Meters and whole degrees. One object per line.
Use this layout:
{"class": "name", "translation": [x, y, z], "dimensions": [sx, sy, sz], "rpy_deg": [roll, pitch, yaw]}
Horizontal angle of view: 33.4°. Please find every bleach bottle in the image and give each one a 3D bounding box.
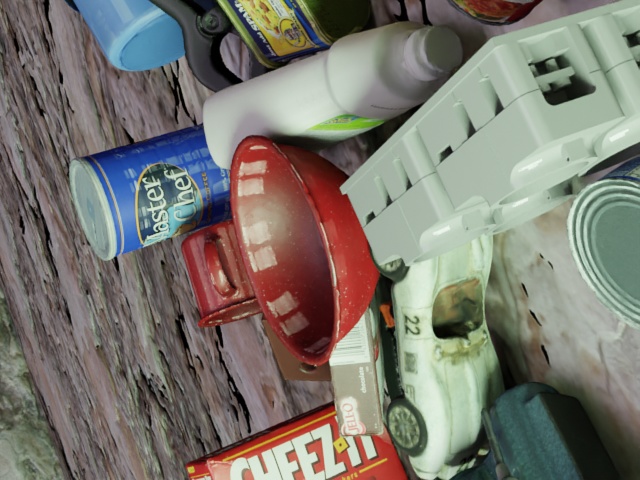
{"class": "bleach bottle", "translation": [0.014, -0.099, 0.724], "dimensions": [0.251, 0.102, 0.068], "rpy_deg": [-11, 91, 59]}

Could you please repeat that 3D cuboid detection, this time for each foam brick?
{"class": "foam brick", "translation": [-0.010, 0.073, 0.887], "dimensions": [0.053, 0.051, 0.078], "rpy_deg": [-1, 133, 19]}

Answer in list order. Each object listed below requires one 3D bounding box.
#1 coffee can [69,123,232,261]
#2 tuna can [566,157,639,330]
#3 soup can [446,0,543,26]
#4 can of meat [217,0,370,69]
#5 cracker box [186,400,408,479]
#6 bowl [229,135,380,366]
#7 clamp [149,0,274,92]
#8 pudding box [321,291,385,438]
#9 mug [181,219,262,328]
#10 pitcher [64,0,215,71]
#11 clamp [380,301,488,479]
{"class": "coffee can", "translation": [-0.161, -0.049, 1.046], "dimensions": [0.103, 0.140, 0.103], "rpy_deg": [45, 145, 44]}
{"class": "tuna can", "translation": [0.165, 0.002, 0.522], "dimensions": [0.086, 0.033, 0.086], "rpy_deg": [40, 147, 33]}
{"class": "soup can", "translation": [0.104, -0.155, 0.512], "dimensions": [0.068, 0.068, 0.102], "rpy_deg": [68, 155, 6]}
{"class": "can of meat", "translation": [-0.023, -0.175, 0.740], "dimensions": [0.084, 0.057, 0.102], "rpy_deg": [-1, 129, 56]}
{"class": "cracker box", "translation": [0.006, 0.254, 0.892], "dimensions": [0.072, 0.164, 0.214], "rpy_deg": [-33, 78, 63]}
{"class": "bowl", "translation": [-0.005, 0.001, 0.728], "dimensions": [0.162, 0.055, 0.162], "rpy_deg": [46, 145, 46]}
{"class": "clamp", "translation": [-0.094, -0.181, 0.874], "dimensions": [0.120, 0.039, 0.171], "rpy_deg": [-13, 98, 24]}
{"class": "pudding box", "translation": [0.027, 0.082, 0.829], "dimensions": [0.090, 0.039, 0.113], "rpy_deg": [-82, -13, -67]}
{"class": "mug", "translation": [-0.084, 0.028, 0.992], "dimensions": [0.117, 0.093, 0.081], "rpy_deg": [27, -136, -76]}
{"class": "pitcher", "translation": [-0.196, -0.275, 0.978], "dimensions": [0.243, 0.145, 0.149], "rpy_deg": [62, -178, 12]}
{"class": "clamp", "translation": [0.088, 0.146, 0.793], "dimensions": [0.210, 0.036, 0.165], "rpy_deg": [68, 152, 12]}
